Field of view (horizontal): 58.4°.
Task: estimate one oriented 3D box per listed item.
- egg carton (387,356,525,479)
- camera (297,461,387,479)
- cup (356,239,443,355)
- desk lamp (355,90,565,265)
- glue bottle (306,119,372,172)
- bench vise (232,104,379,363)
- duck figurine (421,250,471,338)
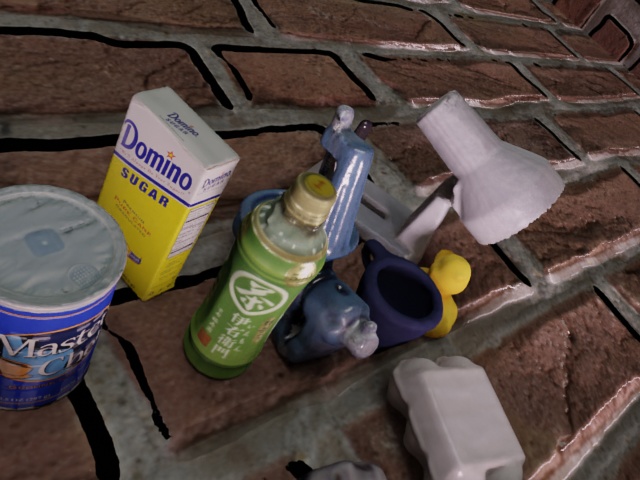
[{"bbox_3d":[0.130,0.184,0.558,0.107,0.069,0.150,4,49,-31],"label":"egg carton"},{"bbox_3d":[-0.008,0.229,0.397,0.137,0.100,0.143,12,45,-24],"label":"camera"},{"bbox_3d":[0.061,0.067,0.606,0.092,0.095,0.117,-6,54,-37],"label":"cup"},{"bbox_3d":[0.151,-0.061,0.700,0.203,0.213,0.118,36,40,2],"label":"desk lamp"},{"bbox_3d":[0.014,-0.066,0.644,0.078,0.173,0.037,16,43,-21],"label":"glue bottle"},{"bbox_3d":[0.012,-0.002,0.543,0.207,0.219,0.122,46,41,13],"label":"bench vise"},{"bbox_3d":[0.144,0.057,0.679,0.078,0.086,0.104,23,41,-13],"label":"duck figurine"}]
